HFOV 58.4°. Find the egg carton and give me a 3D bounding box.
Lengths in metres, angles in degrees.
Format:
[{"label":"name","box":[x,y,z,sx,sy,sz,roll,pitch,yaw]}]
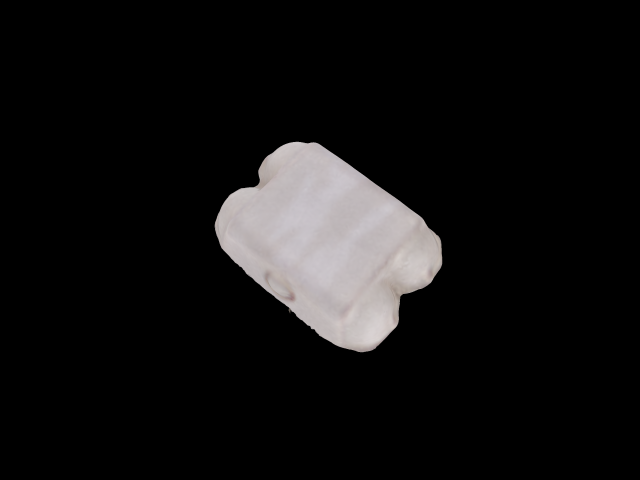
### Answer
[{"label":"egg carton","box":[0.004,0.001,0.400,0.150,0.069,0.107,37,71,15]}]
